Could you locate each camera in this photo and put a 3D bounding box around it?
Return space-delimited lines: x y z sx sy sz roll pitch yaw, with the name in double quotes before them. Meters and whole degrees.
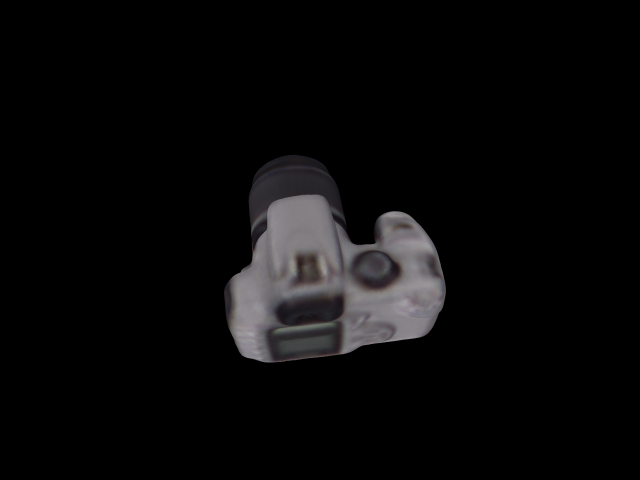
"camera" 0.004 0.001 0.400 0.143 0.101 0.136 -7 58 -4
